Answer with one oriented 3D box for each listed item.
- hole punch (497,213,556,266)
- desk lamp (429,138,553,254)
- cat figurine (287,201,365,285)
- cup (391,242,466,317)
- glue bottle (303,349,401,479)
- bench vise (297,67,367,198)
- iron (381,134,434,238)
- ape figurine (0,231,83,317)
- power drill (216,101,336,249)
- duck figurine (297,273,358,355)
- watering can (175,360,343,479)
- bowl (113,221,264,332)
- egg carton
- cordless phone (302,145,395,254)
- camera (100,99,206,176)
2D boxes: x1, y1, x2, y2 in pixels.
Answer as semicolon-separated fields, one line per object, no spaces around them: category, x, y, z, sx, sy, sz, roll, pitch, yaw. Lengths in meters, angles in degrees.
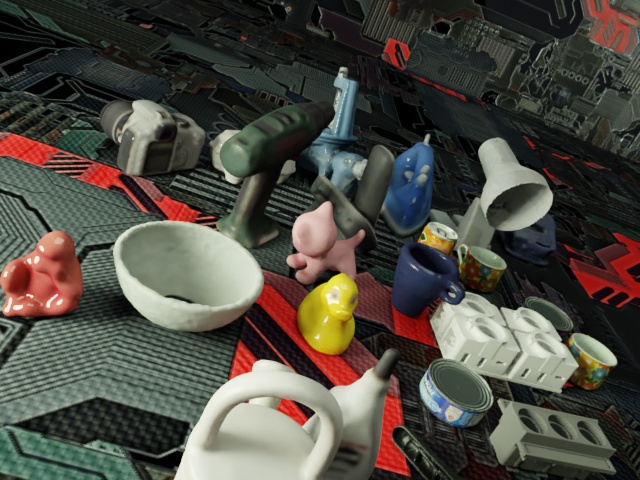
hole punch;0.445;-0.013;1.208;0.109;0.091;0.101;19;28;-9
desk lamp;0.317;-0.073;1.084;0.118;0.213;0.203;12;30;-22
cat figurine;0.007;0.003;0.815;0.128;0.118;0.067;6;32;-31
cup;0.152;0.072;0.829;0.092;0.095;0.117;-4;38;-42
glue bottle;0.028;0.158;0.499;0.078;0.173;0.037;14;29;-17
bench vise;0.046;-0.201;1.093;0.207;0.219;0.122;38;31;25
iron;0.189;-0.117;1.139;0.118;0.141;0.258;22;28;-3
ape figurine;-0.272;0.031;0.577;0.077;0.092;0.076;28;28;8
power drill;-0.071;-0.100;0.838;0.075;0.208;0.230;32;29;16
duck figurine;0.018;0.080;0.721;0.078;0.086;0.104;15;29;-16
watering can;-0.051;0.160;0.411;0.101;0.194;0.172;9;31;-25
bowl;-0.153;0.052;0.652;0.167;0.075;0.167;18;28;-10
egg carton;-0.120;-0.148;1.034;0.151;0.069;0.107;-8;41;-45
cordless phone;0.057;-0.084;0.932;0.094;0.185;0.147;-2;37;-40
camera;-0.281;-0.183;0.937;0.136;0.101;0.144;37;31;24
